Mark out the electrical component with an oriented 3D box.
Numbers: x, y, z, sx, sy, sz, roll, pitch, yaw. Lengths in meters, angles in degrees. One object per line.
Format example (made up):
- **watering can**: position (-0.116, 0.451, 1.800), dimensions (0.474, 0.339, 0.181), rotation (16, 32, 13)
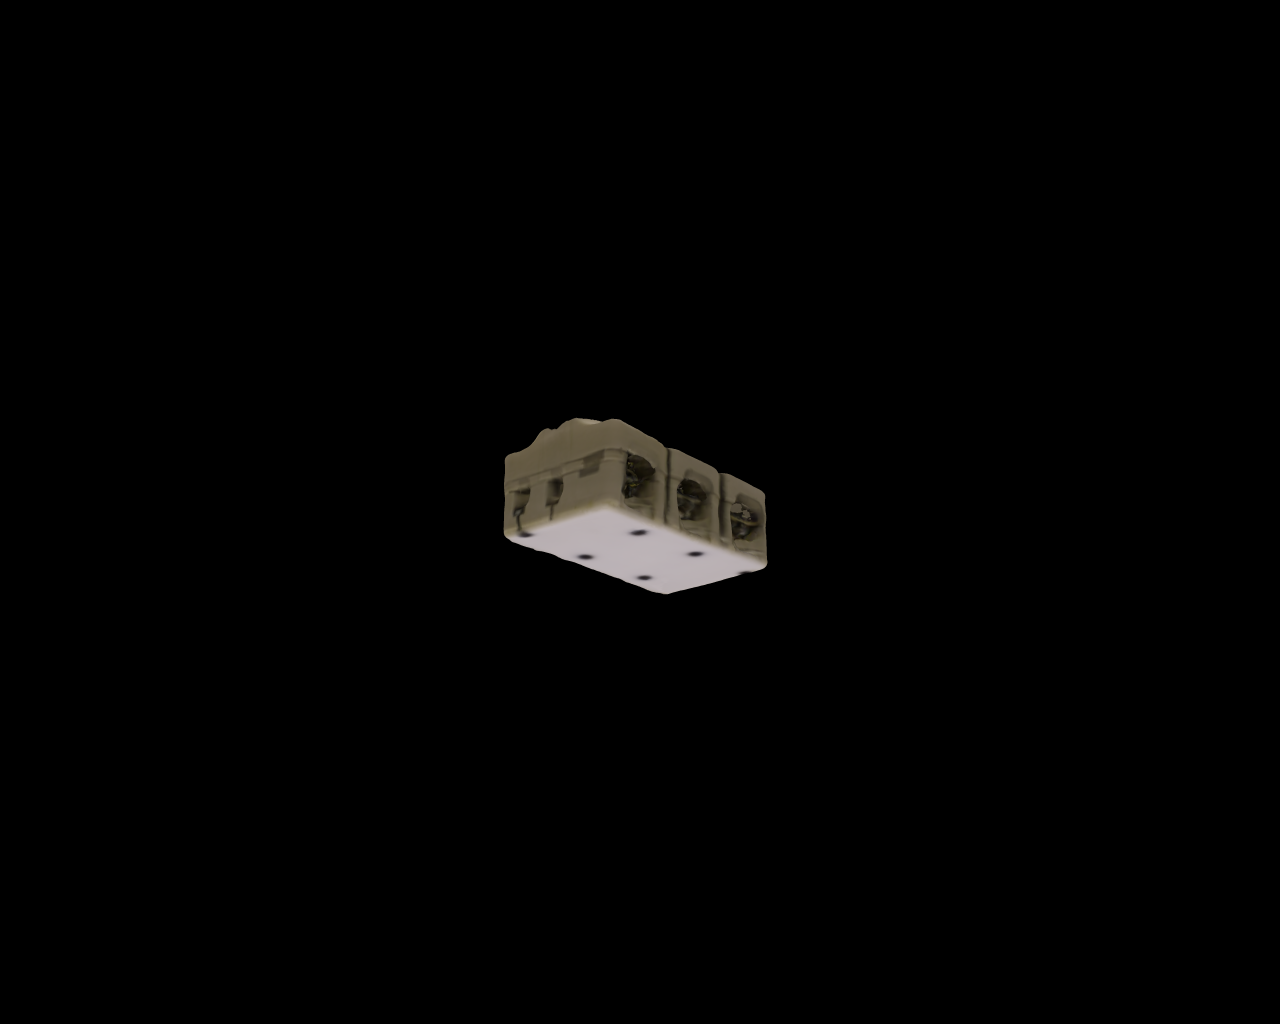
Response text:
- **electrical component**: position (0.001, -0.003, 0.650), dimensions (0.089, 0.062, 0.150), rotation (-17, -27, 37)
